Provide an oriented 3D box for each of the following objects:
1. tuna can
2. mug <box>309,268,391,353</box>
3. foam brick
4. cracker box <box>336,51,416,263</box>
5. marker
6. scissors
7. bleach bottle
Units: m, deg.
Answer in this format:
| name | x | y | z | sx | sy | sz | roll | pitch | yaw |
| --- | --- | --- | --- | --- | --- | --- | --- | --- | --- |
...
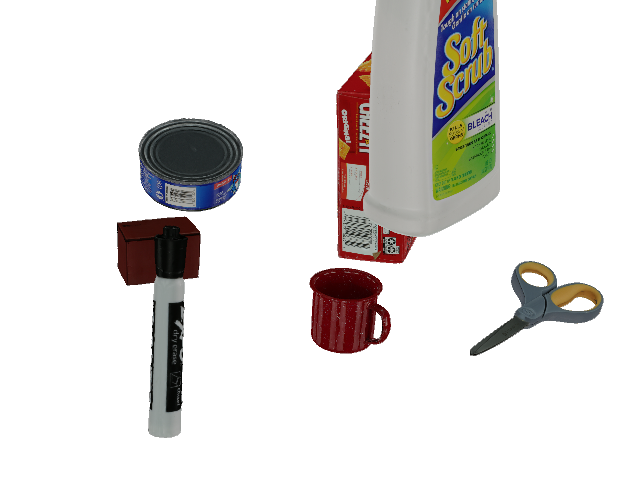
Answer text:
| name | x | y | z | sx | sy | sz | roll | pitch | yaw |
| --- | --- | --- | --- | --- | --- | --- | --- | --- | --- |
| tuna can | -0.108 | -0.063 | 0.888 | 0.086 | 0.034 | 0.086 | 4 | 43 | -4 |
| mug | 0.040 | 0.095 | 1.361 | 0.117 | 0.081 | 0.093 | 20 | 29 | 31 |
| foam brick | -0.168 | 0.010 | 1.106 | 0.078 | 0.051 | 0.053 | -6 | 22 | -19 |
| cracker box | 0.077 | -0.098 | 1.020 | 0.072 | 0.164 | 0.213 | 7 | 28 | 17 |
| marker | -0.087 | 0.052 | 0.606 | 0.020 | 0.121 | 0.020 | 3 | 10 | -1 |
| scissors | 0.177 | 0.058 | 0.969 | 0.201 | 0.016 | 0.096 | -9 | 37 | -38 |
| bleach bottle | 0.072 | -0.134 | 0.701 | 0.102 | 0.251 | 0.068 | -27 | 36 | -34 |
